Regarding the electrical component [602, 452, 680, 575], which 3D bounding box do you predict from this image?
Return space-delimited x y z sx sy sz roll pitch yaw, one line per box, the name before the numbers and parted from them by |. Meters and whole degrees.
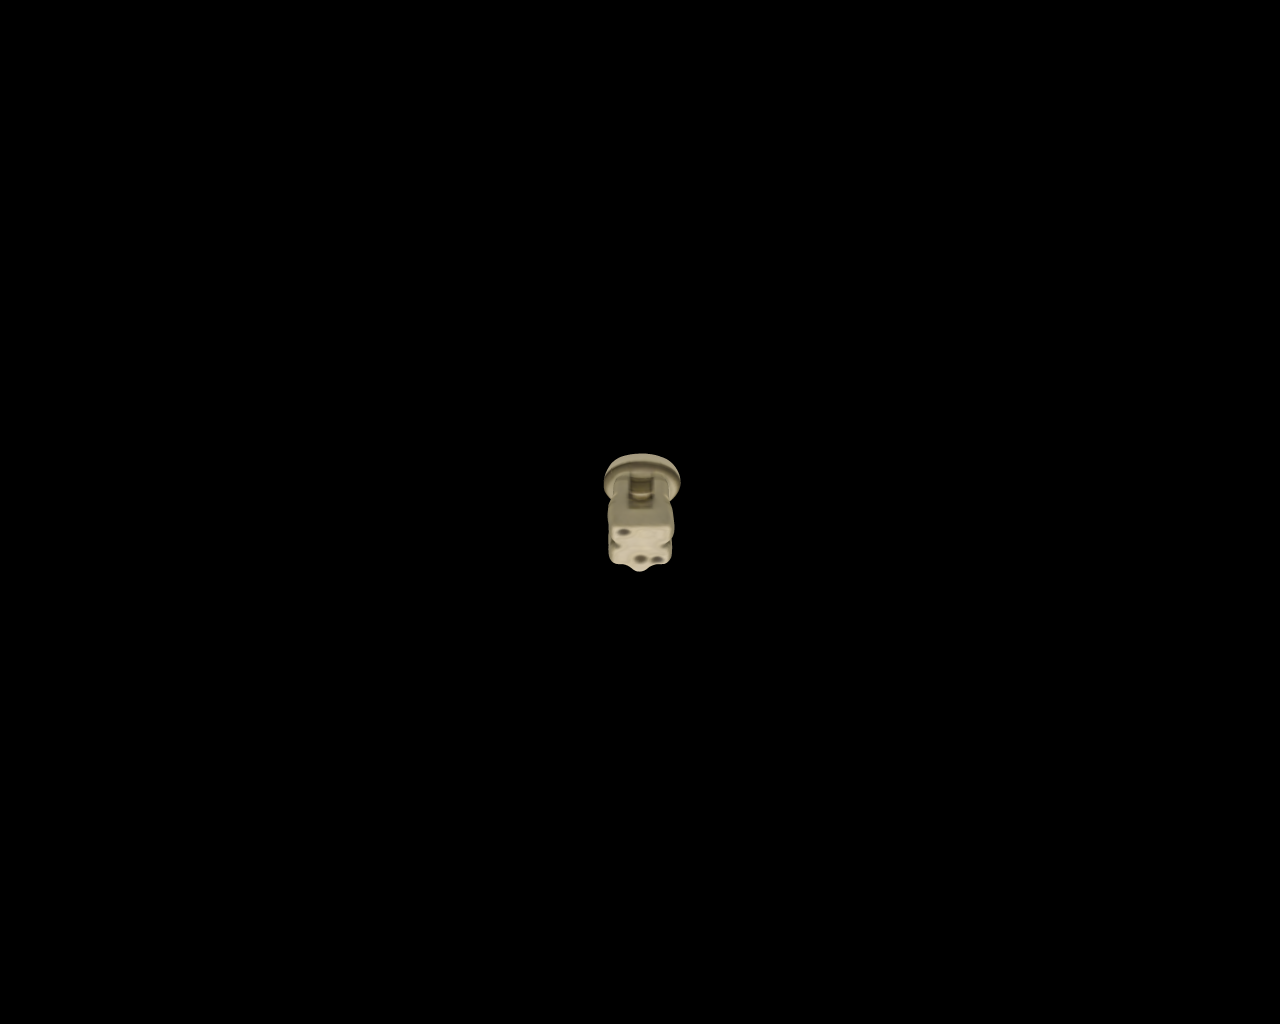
electrical component | 0.001 -0.003 0.650 0.048 0.055 0.066 1 -34 -2
